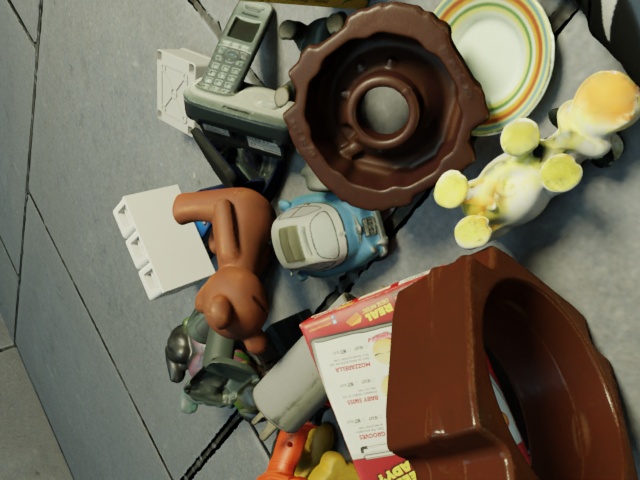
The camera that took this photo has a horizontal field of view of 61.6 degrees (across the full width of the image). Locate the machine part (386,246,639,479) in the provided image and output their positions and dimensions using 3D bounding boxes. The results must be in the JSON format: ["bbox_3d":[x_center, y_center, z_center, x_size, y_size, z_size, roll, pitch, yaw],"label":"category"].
[{"bbox_3d":[0.147,0.123,0.415,0.087,0.201,0.201,-35,32,39],"label":"machine part"}]

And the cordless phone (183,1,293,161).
[{"bbox_3d":[-0.068,-0.202,0.654,0.147,0.088,0.184,17,76,8],"label":"cordless phone"}]

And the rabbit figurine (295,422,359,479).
[{"bbox_3d":[-0.007,0.354,0.765,0.162,0.122,0.173,69,158,8],"label":"rabbit figurine"}]

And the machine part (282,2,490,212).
[{"bbox_3d":[0.058,-0.115,0.480,0.180,0.056,0.179,7,116,13],"label":"machine part"}]

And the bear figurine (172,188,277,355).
[{"bbox_3d":[-0.114,0.036,0.650,0.132,0.120,0.196,-10,57,26],"label":"bear figurine"}]

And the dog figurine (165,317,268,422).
[{"bbox_3d":[-0.148,0.202,0.871,0.219,0.108,0.191,-24,82,45],"label":"dog figurine"}]

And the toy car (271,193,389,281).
[{"bbox_3d":[-0.001,-0.002,0.637,0.162,0.103,0.109,-7,99,51],"label":"toy car"}]

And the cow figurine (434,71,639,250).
[{"bbox_3d":[0.181,-0.060,0.435,0.167,0.098,0.068,-39,70,28],"label":"cow figurine"}]

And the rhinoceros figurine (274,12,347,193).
[{"bbox_3d":[0.002,-0.146,0.579,0.073,0.112,0.190,-1,90,16],"label":"rhinoceros figurine"}]

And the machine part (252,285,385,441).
[{"bbox_3d":[0.000,0.148,0.650,0.243,0.079,0.079,-49,63,10],"label":"machine part"}]

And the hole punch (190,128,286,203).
[{"bbox_3d":[-0.103,-0.110,0.737,0.142,0.092,0.115,47,166,22],"label":"hole punch"}]

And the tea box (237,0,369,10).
[{"bbox_3d":[-0.011,-0.277,0.499,0.068,0.169,0.098,54,138,22],"label":"tea box"}]

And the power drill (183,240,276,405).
[{"bbox_3d":[-0.123,0.108,0.749,0.232,0.086,0.207,-46,35,33],"label":"power drill"}]

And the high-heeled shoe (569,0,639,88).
[{"bbox_3d":[0.152,-0.192,0.397,0.145,0.086,0.248,-20,70,29],"label":"high-heeled shoe"}]

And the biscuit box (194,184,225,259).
[{"bbox_3d":[-0.198,-0.009,0.880,0.059,0.063,0.202,58,138,14],"label":"biscuit box"}]

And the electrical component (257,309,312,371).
[{"bbox_3d":[-0.038,0.131,0.743,0.048,0.075,0.119,58,141,16],"label":"electrical component"}]
